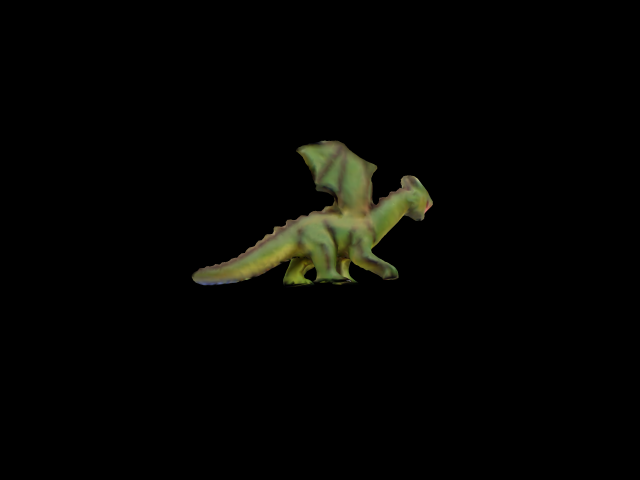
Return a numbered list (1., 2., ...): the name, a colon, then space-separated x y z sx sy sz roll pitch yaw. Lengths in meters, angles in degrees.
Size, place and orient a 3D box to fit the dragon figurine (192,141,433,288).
1. dragon figurine: 0.003 -0.043 0.850 0.410 0.244 0.121 1 -7 -14
